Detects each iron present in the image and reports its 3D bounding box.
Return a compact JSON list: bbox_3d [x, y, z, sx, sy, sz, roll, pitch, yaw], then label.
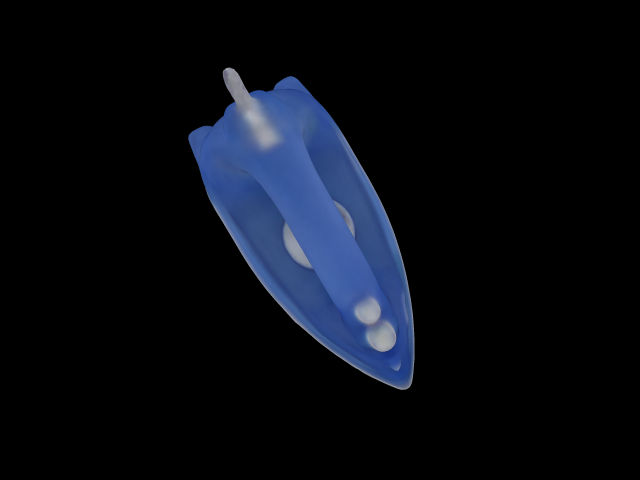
[{"bbox_3d":[0.004,0.001,0.400,0.118,0.141,0.258,-32,86,-2],"label":"iron"}]
